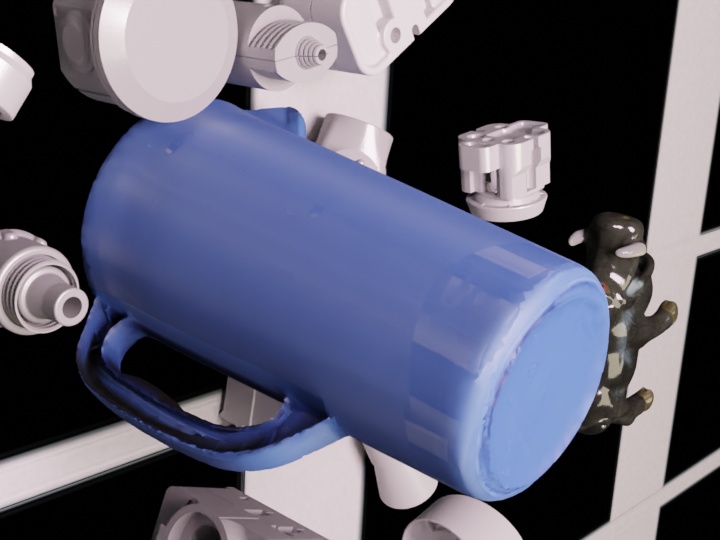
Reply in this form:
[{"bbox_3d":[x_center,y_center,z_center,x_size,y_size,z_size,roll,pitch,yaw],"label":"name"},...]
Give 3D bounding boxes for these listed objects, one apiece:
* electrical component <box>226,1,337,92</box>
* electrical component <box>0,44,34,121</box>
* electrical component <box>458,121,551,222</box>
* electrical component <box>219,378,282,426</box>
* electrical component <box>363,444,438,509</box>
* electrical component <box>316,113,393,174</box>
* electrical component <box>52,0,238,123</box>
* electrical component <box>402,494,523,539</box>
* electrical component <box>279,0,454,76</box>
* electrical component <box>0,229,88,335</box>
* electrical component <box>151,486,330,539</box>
[{"bbox_3d":[-0.048,-0.114,0.552,0.043,0.081,0.043,-20,117,-43],"label":"electrical component"},{"bbox_3d":[-0.170,-0.070,0.456,0.045,0.045,0.055,40,73,-48],"label":"electrical component"},{"bbox_3d":[0.103,-0.069,0.760,0.078,0.058,0.057,-25,118,-42],"label":"electrical component"},{"bbox_3d":[-0.018,0.072,0.667,0.121,0.063,0.078,-3,105,-48],"label":"electrical component"},{"bbox_3d":[0.025,0.130,0.755,0.044,0.044,0.065,-44,128,-30],"label":"electrical component"},{"bbox_3d":[-0.009,-0.050,0.626,0.044,0.079,0.077,20,87,-10],"label":"electrical component"},{"bbox_3d":[-0.102,-0.113,0.513,0.080,0.051,0.080,-20,118,-44],"label":"electrical component"},{"bbox_3d":[0.076,0.220,0.801,0.064,0.099,0.099,-38,129,-42],"label":"electrical component"},{"bbox_3d":[0.003,-0.157,0.611,0.095,0.059,0.053,-48,134,-27],"label":"electrical component"},{"bbox_3d":[-0.150,0.010,0.494,0.048,0.062,0.048,-20,118,-44],"label":"electrical component"},{"bbox_3d":[-0.088,0.209,0.615,0.062,0.089,0.150,17,90,-50],"label":"electrical component"}]
